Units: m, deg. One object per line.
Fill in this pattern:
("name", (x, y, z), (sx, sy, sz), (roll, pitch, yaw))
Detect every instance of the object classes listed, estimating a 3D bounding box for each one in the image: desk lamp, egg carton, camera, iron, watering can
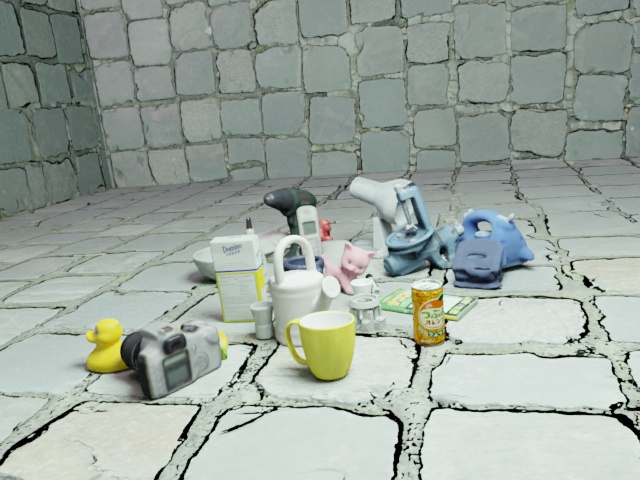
("desk lamp", (0.158, -0.063, 1.537), (0.202, 0.214, 0.118), (4, 17, 35))
("egg carton", (-0.149, 0.018, 1.630), (0.151, 0.069, 0.107), (-16, 17, -37))
("camera", (-0.259, 0.179, 0.955), (0.136, 0.101, 0.144), (7, 18, 40))
("iron", (0.397, -0.012, 1.390), (0.119, 0.141, 0.257), (-10, 15, -18))
("watering can", (-0.034, 0.087, 1.044), (0.172, 0.194, 0.101), (1, 15, 24))

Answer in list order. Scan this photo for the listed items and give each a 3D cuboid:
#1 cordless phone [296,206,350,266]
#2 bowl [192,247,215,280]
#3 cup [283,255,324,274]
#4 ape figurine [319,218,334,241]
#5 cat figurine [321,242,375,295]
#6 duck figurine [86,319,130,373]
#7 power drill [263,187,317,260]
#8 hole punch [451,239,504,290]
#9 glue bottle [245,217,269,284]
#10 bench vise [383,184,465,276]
("cordless phone", (0.013, 0.005, 1.378), (0.148, 0.185, 0.094), (-10, 15, -19))
("bowl", (-0.240, 0.063, 1.472), (0.167, 0.075, 0.167), (-5, 14, 2))
("cup", (-0.025, 0.090, 1.236), (0.092, 0.095, 0.117), (-14, 16, -30))
("ape figurine", (0.014, -0.017, 1.663), (0.076, 0.092, 0.078), (-2, 14, 14))
("cat figurine", (0.059, 0.058, 1.286), (0.127, 0.118, 0.067), (1, 15, 25))
("duck figurine", (-0.365, 0.182, 1.015), (0.104, 0.086, 0.077), (-5, 14, 3))
("power drill", (-0.075, -0.045, 1.567), (0.075, 0.208, 0.230), (1, 15, 26))
("hole punch", (0.349, 0.052, 1.256), (0.108, 0.091, 0.101), (2, 16, 26))
("glue bottle", (-0.162, 0.030, 1.368), (0.037, 0.173, 0.078), (3, 16, 29))
("bench vise", (0.240, -0.035, 1.377), (0.208, 0.220, 0.121), (-15, 17, -34))
